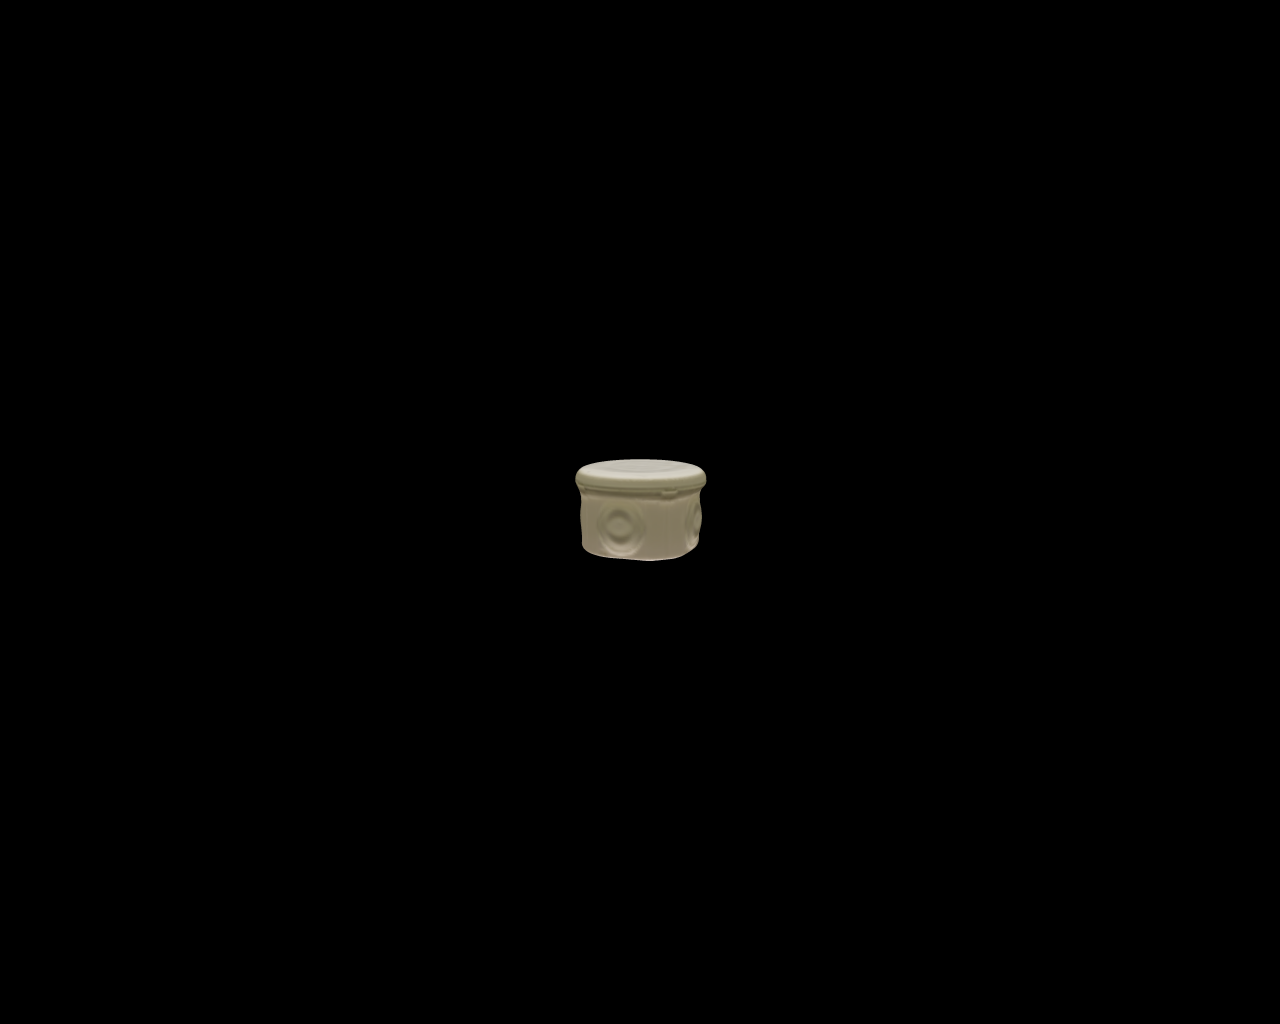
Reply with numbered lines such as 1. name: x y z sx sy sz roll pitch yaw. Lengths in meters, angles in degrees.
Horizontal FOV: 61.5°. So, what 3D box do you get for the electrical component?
1. electrical component: 0.001 -0.003 0.650 0.080 0.051 0.080 0 11 0
